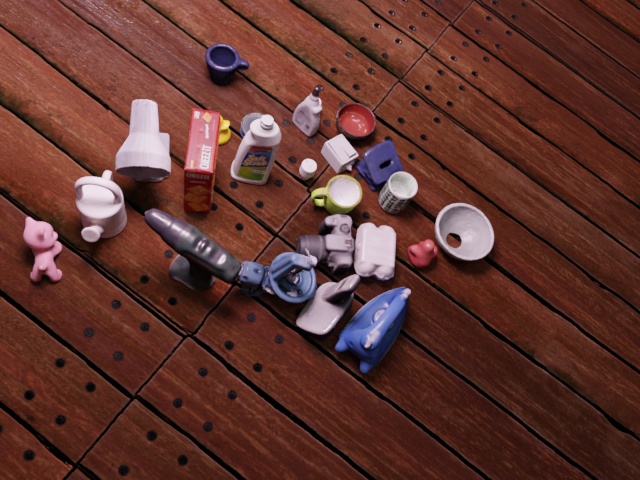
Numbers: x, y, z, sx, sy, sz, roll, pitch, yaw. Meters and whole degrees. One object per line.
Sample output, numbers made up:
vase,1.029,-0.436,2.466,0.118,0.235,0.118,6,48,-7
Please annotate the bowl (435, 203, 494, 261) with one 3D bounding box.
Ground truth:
bowl,0.378,-0.011,1.544,0.168,0.074,0.167,6,66,-13

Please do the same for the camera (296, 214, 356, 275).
camera,0.013,0.005,1.425,0.137,0.100,0.143,3,67,-13

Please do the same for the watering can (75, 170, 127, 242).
watering can,-0.487,-0.078,1.275,0.101,0.194,0.173,-12,71,-19

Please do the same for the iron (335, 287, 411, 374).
iron,0.155,0.186,1.364,0.118,0.141,0.259,40,64,4

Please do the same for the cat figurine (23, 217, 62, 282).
cat figurine,-0.605,0.017,1.246,0.067,0.117,0.128,-6,69,-17

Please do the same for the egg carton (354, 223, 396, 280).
egg carton,0.141,0.029,1.467,0.107,0.069,0.150,10,66,-11

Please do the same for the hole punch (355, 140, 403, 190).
hole punch,0.170,-0.204,1.560,0.109,0.091,0.101,-30,78,-24

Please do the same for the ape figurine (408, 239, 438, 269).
ape figurine,0.272,0.029,1.489,0.078,0.092,0.076,20,64,-6

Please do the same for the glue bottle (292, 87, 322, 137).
glue bottle,-0.025,-0.350,1.524,0.078,0.173,0.037,46,64,7

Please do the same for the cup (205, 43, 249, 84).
cup,-0.254,-0.468,1.556,0.118,0.095,0.091,9,66,-11

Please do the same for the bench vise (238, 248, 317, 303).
bench vise,-0.094,0.084,1.297,0.208,0.219,0.121,-7,69,-17

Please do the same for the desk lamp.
desk lamp,-0.410,-0.215,1.342,0.118,0.213,0.203,0,68,-14

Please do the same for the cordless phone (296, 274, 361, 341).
cordless phone,0.026,0.148,1.321,0.094,0.185,0.148,34,64,1

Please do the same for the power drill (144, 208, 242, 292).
power drill,-0.286,0.035,1.273,0.229,0.208,0.076,29,64,-1

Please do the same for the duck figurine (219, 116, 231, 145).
duck figurine,-0.281,-0.297,1.482,0.105,0.086,0.077,8,66,-11
